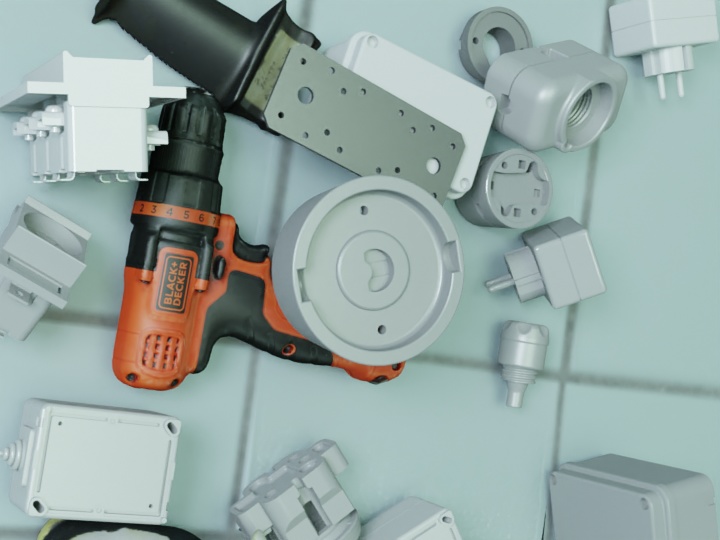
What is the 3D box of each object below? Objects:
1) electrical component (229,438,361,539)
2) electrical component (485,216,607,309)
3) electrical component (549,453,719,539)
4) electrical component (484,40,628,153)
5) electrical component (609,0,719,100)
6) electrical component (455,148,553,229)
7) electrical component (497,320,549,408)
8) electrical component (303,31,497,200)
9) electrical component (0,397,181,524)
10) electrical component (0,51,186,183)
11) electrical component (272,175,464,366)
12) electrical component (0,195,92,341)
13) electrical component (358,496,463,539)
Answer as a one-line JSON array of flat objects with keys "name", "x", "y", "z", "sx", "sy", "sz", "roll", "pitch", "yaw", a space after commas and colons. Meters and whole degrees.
[{"name": "electrical component", "x": -0.035, "y": 0.154, "z": 0.685, "sx": 0.078, "sy": 0.058, "sz": 0.057, "roll": -34, "pitch": 102, "yaw": -22}, {"name": "electrical component", "x": 0.126, "y": 0.000, "z": 0.764, "sx": 0.077, "sy": 0.065, "sz": 0.047, "roll": -19, "pitch": 100, "yaw": 4}, {"name": "electrical component", "x": 0.193, "y": 0.180, "z": 0.768, "sx": 0.057, "sy": 0.113, "sz": 0.078, "roll": -8, "pitch": 94, "yaw": -29}, {"name": "electrical component", "x": 0.139, "y": -0.120, "z": 0.750, "sx": 0.095, "sy": 0.059, "sz": 0.053, "roll": -19, "pitch": 133, "yaw": -36}, {"name": "electrical component", "x": 0.234, "y": -0.169, "z": 0.821, "sx": 0.066, "sy": 0.047, "sz": 0.076, "roll": -11, "pitch": 95, "yaw": -26}, {"name": "electrical component", "x": 0.099, "y": -0.056, "z": 0.755, "sx": 0.055, "sy": 0.047, "sz": 0.055, "roll": 0, "pitch": 91, "yaw": -26}, {"name": "electrical component", "x": 0.115, "y": 0.068, "z": 0.772, "sx": 0.035, "sy": 0.035, "sz": 0.061, "roll": 10, "pitch": 89, "yaw": -26}, {"name": "electrical component", "x": 0.026, "y": -0.099, "z": 0.712, "sx": 0.113, "sy": 0.057, "sz": 0.078, "roll": 22, "pitch": 81, "yaw": -25}, {"name": "electrical component", "x": -0.161, "y": 0.108, "z": 0.619, "sx": 0.096, "sy": 0.061, "sz": 0.061, "roll": 11, "pitch": 83, "yaw": -28}, {"name": "electrical component", "x": -0.151, "y": -0.080, "z": 0.589, "sx": 0.079, "sy": 0.121, "sz": 0.063, "roll": -2, "pitch": 94, "yaw": -26}, {"name": "electrical component", "x": 0.000, "y": 0.000, "z": 0.634, "sx": 0.108, "sy": 0.060, "sz": 0.108, "roll": 0, "pitch": 91, "yaw": -24}, {"name": "electrical component", "x": -0.186, "y": 0.001, "z": 0.600, "sx": 0.042, "sy": 0.081, "sz": 0.063, "roll": 33, "pitch": 105, "yaw": -21}, {"name": "electrical component", "x": 0.019, "y": 0.201, "z": 0.710, "sx": 0.096, "sy": 0.061, "sz": 0.061, "roll": -27, "pitch": 101, "yaw": -24}]
